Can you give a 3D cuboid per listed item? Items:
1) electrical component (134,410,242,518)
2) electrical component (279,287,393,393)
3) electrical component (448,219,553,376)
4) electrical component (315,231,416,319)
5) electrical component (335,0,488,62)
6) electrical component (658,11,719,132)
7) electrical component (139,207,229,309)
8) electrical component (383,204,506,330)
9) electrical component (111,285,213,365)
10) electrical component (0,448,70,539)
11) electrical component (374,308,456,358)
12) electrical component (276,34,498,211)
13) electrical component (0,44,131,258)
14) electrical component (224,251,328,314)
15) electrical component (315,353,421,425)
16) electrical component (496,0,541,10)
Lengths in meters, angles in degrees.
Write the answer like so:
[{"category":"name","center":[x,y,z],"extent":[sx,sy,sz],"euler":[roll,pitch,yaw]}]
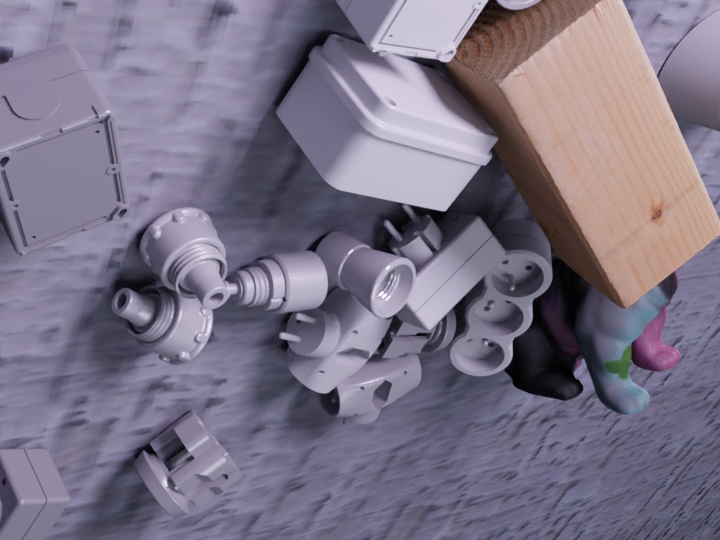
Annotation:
[{"category":"electrical component","center":[-0.129,0.146,0.796],"extent":[0.057,0.058,0.078],"euler":[-36,147,-8]},{"category":"electrical component","center":[-0.027,0.046,0.784],"extent":[0.077,0.043,0.079],"euler":[-50,144,17]},{"category":"electrical component","center":[0.110,0.013,0.855],"extent":[0.052,0.073,0.138],"euler":[14,131,-6]},{"category":"electrical component","center":[0.000,0.000,0.734],"extent":[0.044,0.065,0.044],"euler":[-30,134,-36]},{"category":"electrical component","center":[0.030,-0.160,0.583],"extent":[0.062,0.061,0.096],"euler":[-2,140,-41]},{"category":"electrical component","center":[0.285,-0.155,0.837],"extent":[0.099,0.064,0.099],"euler":[-27,134,-31]},{"category":"electrical component","center":[-0.099,-0.003,0.642],"extent":[0.048,0.062,0.048],"euler":[-24,144,-19]},{"category":"electrical component","center":[0.046,-0.014,0.773],"extent":[0.083,0.047,0.075],"euler":[-44,111,-12]},{"category":"electrical component","center":[-0.127,0.030,0.674],"extent":[0.048,0.048,0.062],"euler":[-46,138,12]},{"category":"electrical component","center":[-0.246,0.157,0.710],"extent":[0.077,0.047,0.065],"euler":[10,124,-48]},{"category":"electrical component","center":[0.041,0.040,0.839],"extent":[0.055,0.048,0.066],"euler":[4,129,-35]},{"category":"electrical component","center":[0.018,-0.086,0.639],"extent":[0.113,0.078,0.057],"euler":[7,129,-47]},{"category":"electrical component","center":[-0.157,-0.057,0.534],"extent":[0.062,0.061,0.096],"euler":[-24,152,-20]},{"category":"electrical component","center":[-0.058,0.009,0.715],"extent":[0.078,0.040,0.040],"euler":[-7,135,-38]},{"category":"electrical component","center":[0.002,0.098,0.872],"extent":[0.077,0.043,0.079],"euler":[-17,141,-28]},{"category":"electrical component","center":[0.085,-0.184,0.611],"extent":[0.055,0.047,0.055],"euler":[-24,144,-19]}]
